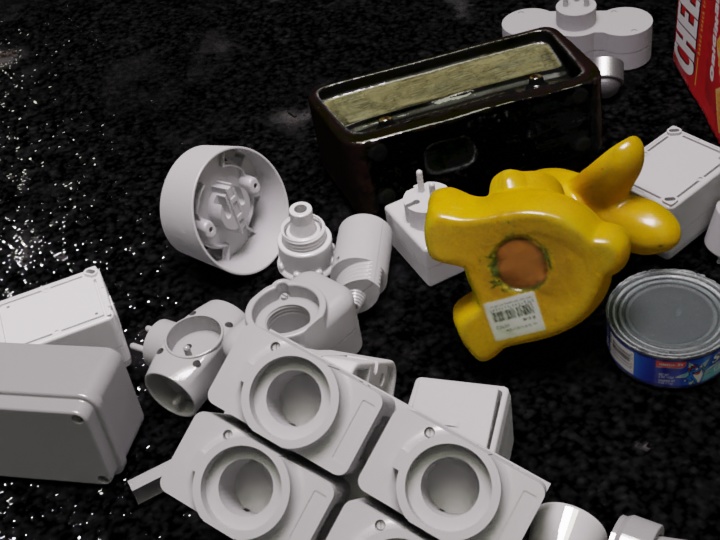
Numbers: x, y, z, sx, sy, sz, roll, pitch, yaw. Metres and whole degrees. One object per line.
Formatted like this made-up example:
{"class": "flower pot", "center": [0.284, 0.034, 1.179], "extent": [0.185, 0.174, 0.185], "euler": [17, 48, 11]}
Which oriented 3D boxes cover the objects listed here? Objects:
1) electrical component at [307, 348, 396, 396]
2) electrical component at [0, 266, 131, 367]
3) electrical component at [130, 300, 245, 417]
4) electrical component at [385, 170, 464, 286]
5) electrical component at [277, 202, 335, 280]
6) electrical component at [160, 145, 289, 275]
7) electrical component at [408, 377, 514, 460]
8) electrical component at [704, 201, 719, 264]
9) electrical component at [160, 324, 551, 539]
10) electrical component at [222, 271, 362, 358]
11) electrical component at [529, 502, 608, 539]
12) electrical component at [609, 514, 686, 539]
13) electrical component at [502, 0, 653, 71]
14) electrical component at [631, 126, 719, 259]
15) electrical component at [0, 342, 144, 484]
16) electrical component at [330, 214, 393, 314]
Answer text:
{"class": "electrical component", "center": [-0.021, 0.080, 0.688], "extent": [0.059, 0.095, 0.053], "euler": [8, 89, 20]}
{"class": "electrical component", "center": [-0.223, 0.052, 0.786], "extent": [0.096, 0.061, 0.061], "euler": [-20, 42, -11]}
{"class": "electrical component", "center": [-0.129, 0.058, 0.773], "extent": [0.079, 0.044, 0.077], "euler": [15, 47, 26]}
{"class": "electrical component", "center": [0.053, -0.041, 0.820], "extent": [0.047, 0.076, 0.065], "euler": [-24, 43, -15]}
{"class": "electrical component", "center": [-0.043, -0.024, 0.831], "extent": [0.048, 0.062, 0.048], "euler": [-3, 44, 3]}
{"class": "electrical component", "center": [-0.108, -0.050, 0.852], "extent": [0.064, 0.099, 0.099], "euler": [14, 47, 33]}
{"class": "electrical component", "center": [0.055, 0.117, 0.656], "extent": [0.062, 0.061, 0.096], "euler": [5, 44, 17]}
{"class": "electrical component", "center": [0.278, -0.041, 0.778], "extent": [0.040, 0.078, 0.040], "euler": [5, 37, -3]}
{"class": "electrical component", "center": [-0.004, 0.119, 0.592], "extent": [0.186, 0.060, 0.105], "euler": [28, 87, 14]}
{"class": "electrical component", "center": [-0.047, 0.048, 0.756], "extent": [0.054, 0.059, 0.095], "euler": [27, 53, 34]}
{"class": "electrical component", "center": [0.110, 0.165, 0.603], "extent": [0.045, 0.045, 0.055], "euler": [12, 47, 24]}
{"class": "electrical component", "center": [0.166, 0.164, 0.593], "extent": [0.055, 0.045, 0.045], "euler": [16, 48, 27]}
{"class": "electrical component", "center": [0.201, -0.230, 1.002], "extent": [0.138, 0.073, 0.052], "euler": [3, 43, 15]}
{"class": "electrical component", "center": [0.239, -0.059, 0.814], "extent": [0.096, 0.061, 0.062], "euler": [-34, 46, -24]}
{"class": "electrical component", "center": [-0.213, 0.096, 0.723], "extent": [0.113, 0.078, 0.057], "euler": [2, 40, 14]}
{"class": "electrical component", "center": [0.000, 0.000, 0.811], "extent": [0.043, 0.043, 0.081], "euler": [-1, 43, 10]}
